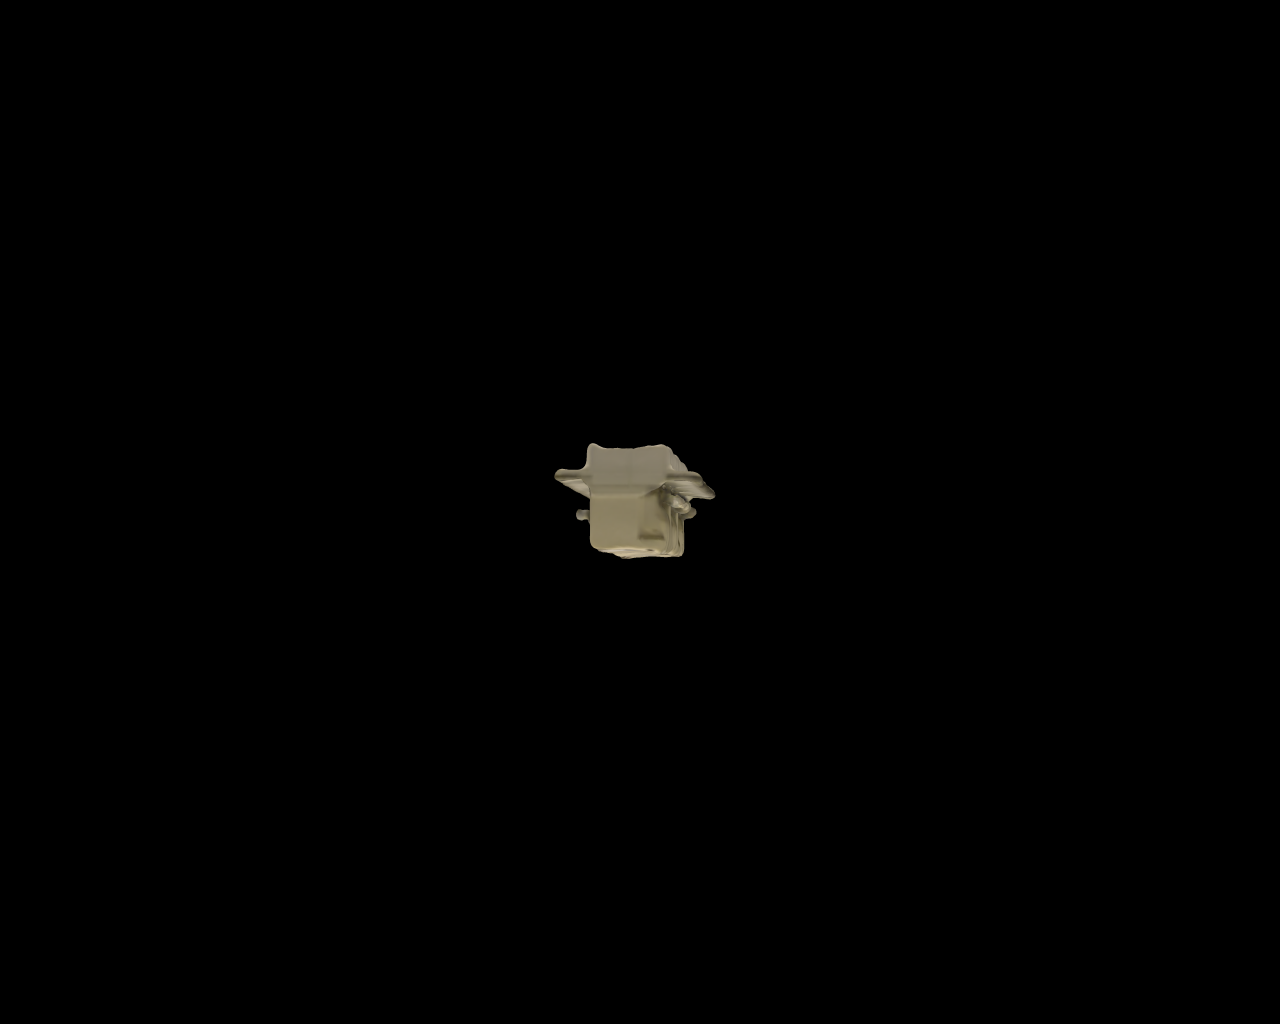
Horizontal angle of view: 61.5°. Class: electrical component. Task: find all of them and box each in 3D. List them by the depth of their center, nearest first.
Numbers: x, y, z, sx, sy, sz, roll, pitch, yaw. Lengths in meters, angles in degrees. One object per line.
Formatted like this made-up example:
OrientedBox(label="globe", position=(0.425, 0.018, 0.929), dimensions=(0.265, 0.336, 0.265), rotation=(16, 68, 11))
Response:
OrientedBox(label="electrical component", position=(0.001, -0.003, 0.650), dimensions=(0.079, 0.063, 0.121), rotation=(-1, -4, 7))
